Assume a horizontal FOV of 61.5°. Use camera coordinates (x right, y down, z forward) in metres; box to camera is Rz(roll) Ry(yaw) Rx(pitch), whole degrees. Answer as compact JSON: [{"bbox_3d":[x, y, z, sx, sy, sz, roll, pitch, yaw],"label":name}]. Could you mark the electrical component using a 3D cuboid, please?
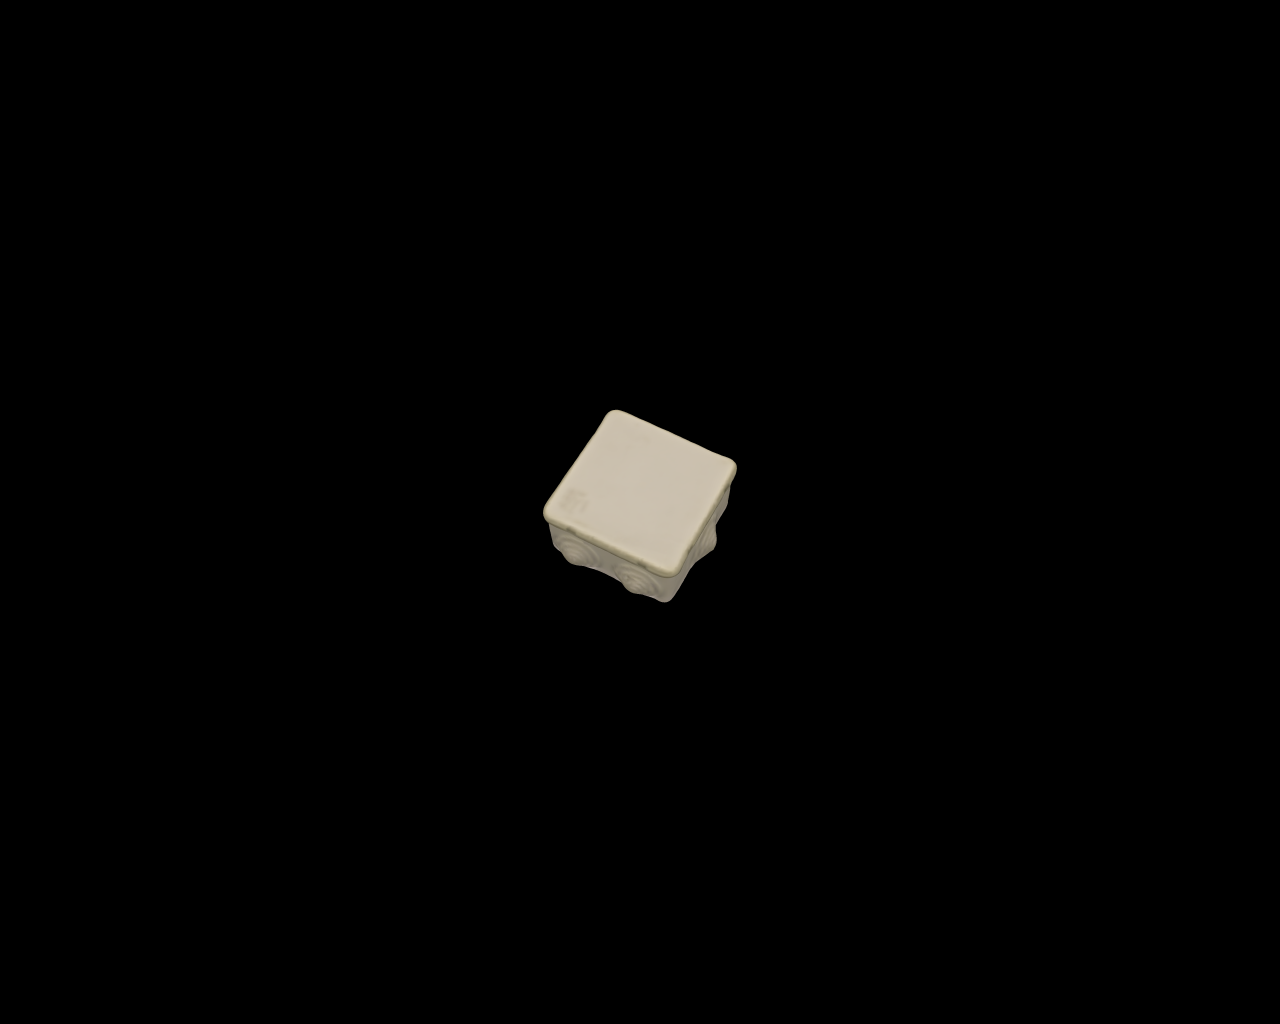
[{"bbox_3d":[0.001,-0.003,0.650,0.100,0.100,0.048,25,-27,14],"label":"electrical component"}]
